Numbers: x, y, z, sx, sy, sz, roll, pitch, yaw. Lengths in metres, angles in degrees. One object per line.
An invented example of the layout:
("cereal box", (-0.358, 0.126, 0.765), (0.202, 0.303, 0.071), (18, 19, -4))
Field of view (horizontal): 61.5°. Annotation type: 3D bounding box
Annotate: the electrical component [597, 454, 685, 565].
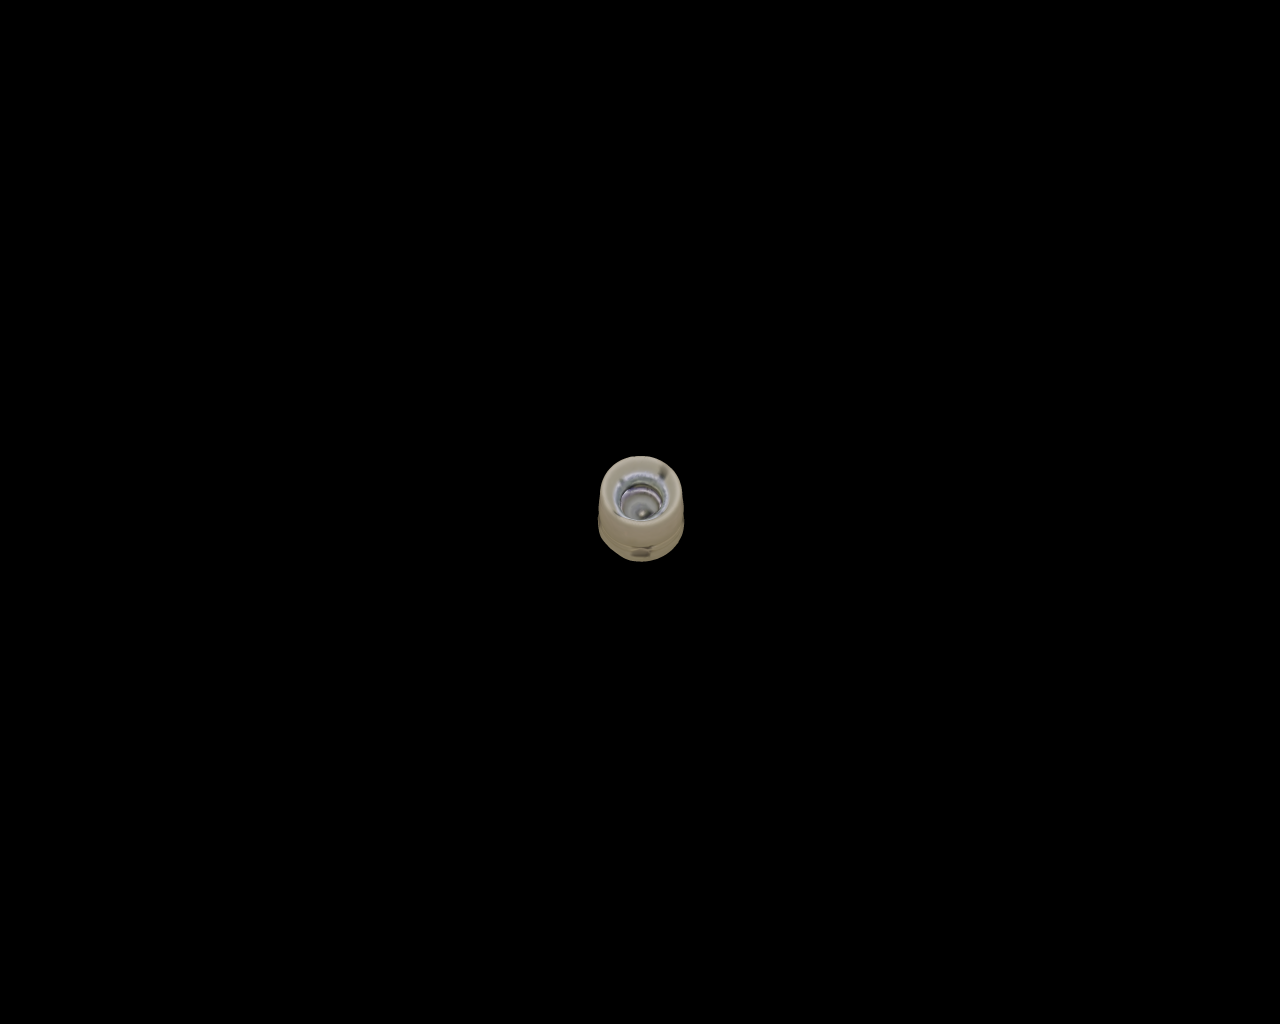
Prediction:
("electrical component", (0.001, -0.003, 0.650), (0.055, 0.055, 0.047), (0, -27, 0))
